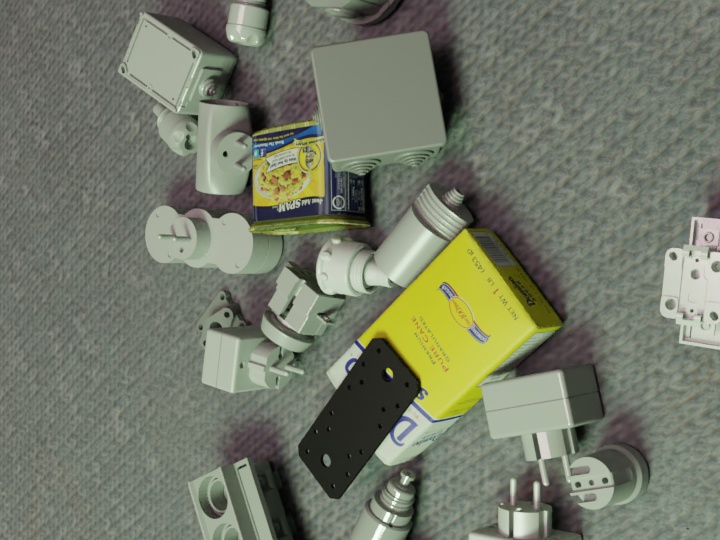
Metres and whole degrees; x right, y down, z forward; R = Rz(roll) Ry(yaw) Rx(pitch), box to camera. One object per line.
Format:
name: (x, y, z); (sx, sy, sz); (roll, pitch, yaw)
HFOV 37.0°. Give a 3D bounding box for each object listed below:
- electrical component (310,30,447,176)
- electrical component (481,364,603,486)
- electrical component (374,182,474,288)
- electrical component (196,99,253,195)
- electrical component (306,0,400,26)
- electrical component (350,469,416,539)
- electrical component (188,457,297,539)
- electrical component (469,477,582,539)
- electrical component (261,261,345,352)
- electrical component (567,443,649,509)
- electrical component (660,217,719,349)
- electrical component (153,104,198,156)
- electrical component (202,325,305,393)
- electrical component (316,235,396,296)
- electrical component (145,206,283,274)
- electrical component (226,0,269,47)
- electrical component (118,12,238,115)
electrical component: (0.014, -0.124, 0.805); (0.100, 0.048, 0.099); (-9, 83, -1)
electrical component: (0.129, 0.109, 0.739); (0.066, 0.047, 0.076); (-16, 80, 38)
electrical component: (0.051, -0.029, 0.803); (0.043, 0.043, 0.081); (52, 120, 26)
electrical component: (-0.112, -0.102, 0.917); (0.079, 0.043, 0.077); (31, 120, 59)
electrical component: (-0.006, -0.235, 0.842); (0.080, 0.051, 0.080); (0, 90, 39)
electrical component: (0.022, 0.188, 0.830); (0.040, 0.040, 0.078); (36, 112, 33)
electrical component: (-0.092, 0.226, 0.908); (0.079, 0.063, 0.121); (-30, 72, 35)
electrical component: (0.115, 0.184, 0.750); (0.066, 0.047, 0.076); (1, 91, 39)
electrical component: (-0.050, 0.034, 0.885); (0.066, 0.048, 0.055); (40, 107, 32)
electrical component: (0.163, 0.137, 0.712); (0.040, 0.046, 0.040); (1, 91, 40)
electrical component: (0.215, 0.009, 0.658); (0.042, 0.064, 0.081); (8, 96, 39)
electrical component: (-0.170, -0.133, 0.987); (0.061, 0.035, 0.035); (45, 117, 33)
electrical component: (-0.081, 0.077, 0.896); (0.077, 0.066, 0.047); (12, 98, 38)
electrical component: (0.000, 0.000, 0.845); (0.062, 0.048, 0.048); (11, 97, 32)
electrical component: (-0.142, -0.028, 0.940); (0.138, 0.074, 0.052); (8, 95, 39)
electrical component: (-0.095, -0.225, 0.925); (0.035, 0.035, 0.061); (15, 98, 38)
electrical component: (-0.156, -0.180, 0.962); (0.096, 0.061, 0.061); (36, 112, 25)
